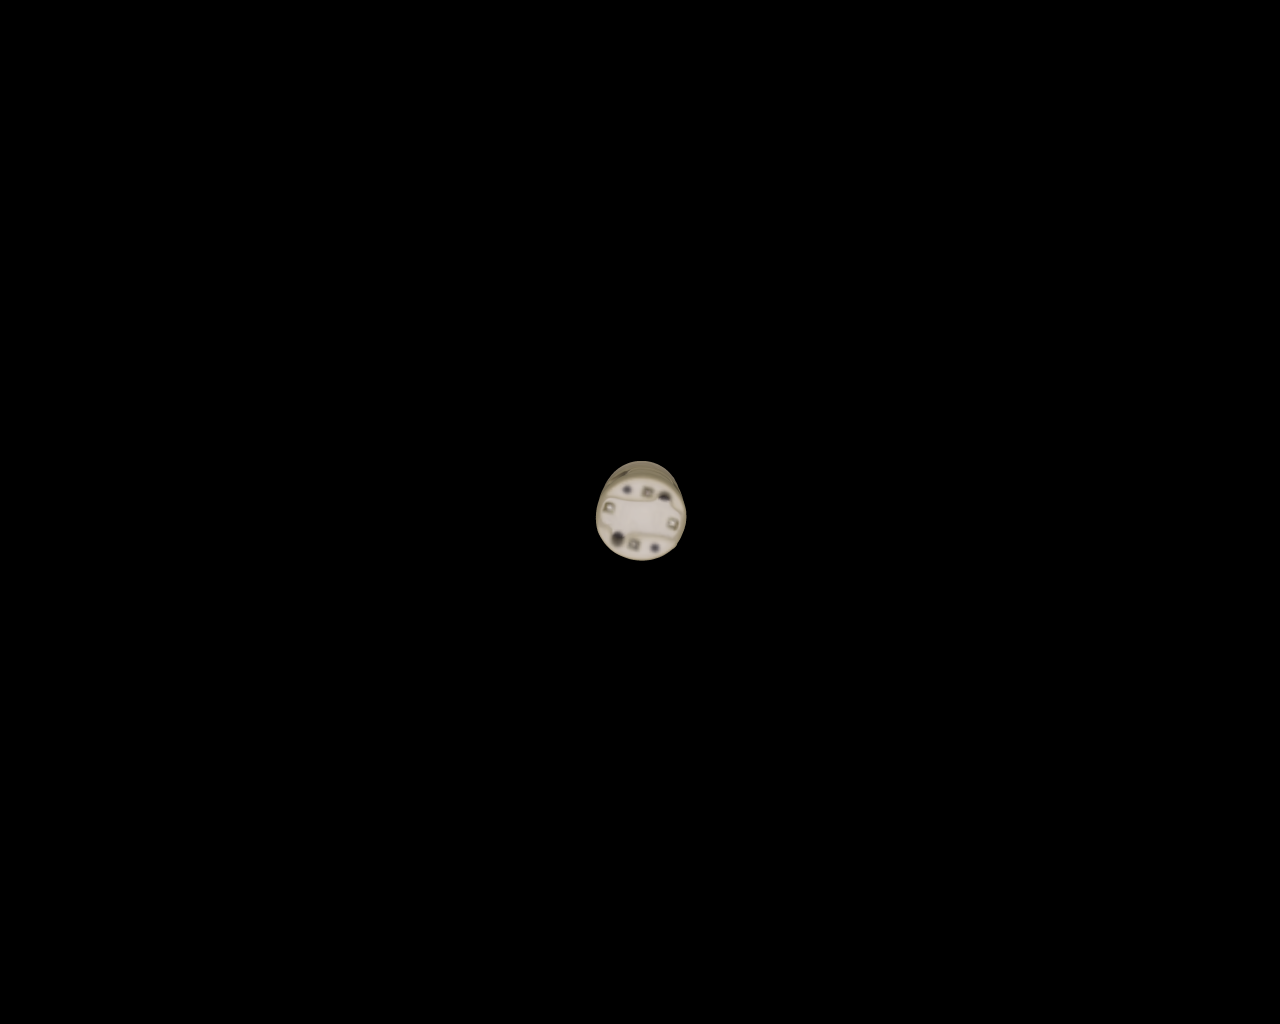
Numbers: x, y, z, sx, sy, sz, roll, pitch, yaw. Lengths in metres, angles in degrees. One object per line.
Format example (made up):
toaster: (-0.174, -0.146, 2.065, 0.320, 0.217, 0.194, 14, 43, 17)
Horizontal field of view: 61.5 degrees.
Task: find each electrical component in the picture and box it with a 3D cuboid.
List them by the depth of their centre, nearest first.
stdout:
electrical component: (0.001, -0.003, 0.650, 0.055, 0.055, 0.047, 0, 17, 0)
